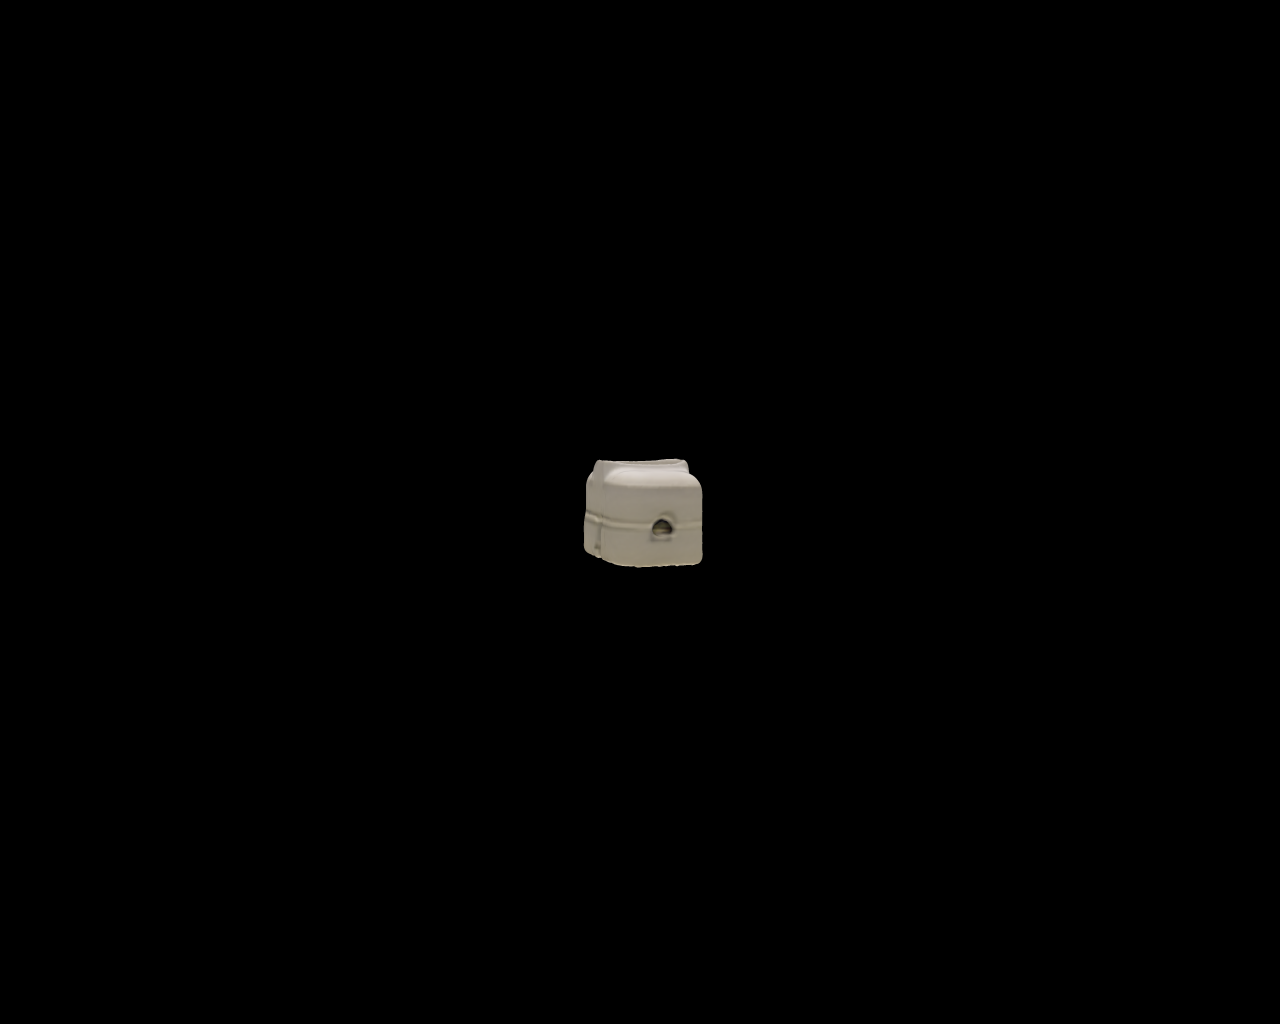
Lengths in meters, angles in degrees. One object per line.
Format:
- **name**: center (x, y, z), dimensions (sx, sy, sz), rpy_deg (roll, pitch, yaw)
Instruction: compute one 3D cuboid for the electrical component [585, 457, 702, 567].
- **electrical component**: center (0.001, -0.003, 0.650), dimensions (0.054, 0.059, 0.095), rpy_deg (-1, 5, -15)
